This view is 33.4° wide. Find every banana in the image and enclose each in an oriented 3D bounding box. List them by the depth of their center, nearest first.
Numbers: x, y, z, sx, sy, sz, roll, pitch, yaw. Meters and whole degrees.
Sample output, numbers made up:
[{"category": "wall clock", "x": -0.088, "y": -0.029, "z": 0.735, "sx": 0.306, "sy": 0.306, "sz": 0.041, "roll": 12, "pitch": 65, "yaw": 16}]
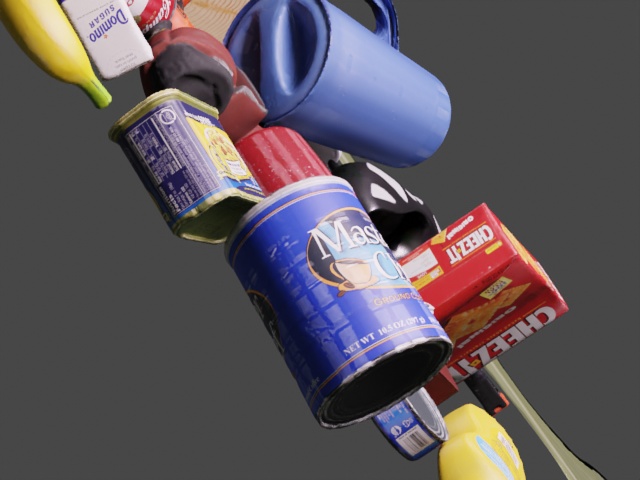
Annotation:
[{"category": "banana", "x": -0.201, "y": -0.169, "z": 0.690, "sx": 0.198, "sy": 0.037, "sz": 0.069, "roll": 58, "pitch": -8, "yaw": 17}]

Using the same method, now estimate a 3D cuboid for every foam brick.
[{"category": "foam brick", "x": 0.077, "y": 0.110, "z": 0.944, "sx": 0.053, "sy": 0.051, "sz": 0.078, "roll": 45, "pitch": 13, "yaw": -43}]

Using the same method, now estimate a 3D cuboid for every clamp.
[{"category": "clamp", "x": 0.156, "y": 0.124, "z": 1.287, "sx": 0.210, "sy": 0.036, "sz": 0.164, "roll": 52, "pitch": 4, "yaw": -21}]

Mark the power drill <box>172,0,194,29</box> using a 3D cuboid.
[{"category": "power drill", "x": -0.175, "y": -0.251, "z": 1.013, "sx": 0.184, "sy": 0.057, "sz": 0.187, "roll": 52, "pitch": 12, "yaw": -27}]

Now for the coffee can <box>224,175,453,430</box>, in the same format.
[{"category": "coffee can", "x": 0.011, "y": 0.042, "z": 0.725, "sx": 0.140, "sy": 0.103, "sz": 0.102, "roll": 58, "pitch": 12, "yaw": 25}]

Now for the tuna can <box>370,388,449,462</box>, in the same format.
[{"category": "tuna can", "x": 0.065, "y": 0.133, "z": 0.855, "sx": 0.086, "sy": 0.034, "sz": 0.086, "roll": 51, "pitch": 10, "yaw": -13}]

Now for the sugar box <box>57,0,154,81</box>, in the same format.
[{"category": "sugar box", "x": -0.176, "y": -0.199, "z": 0.743, "sx": 0.093, "sy": 0.048, "sz": 0.176, "roll": -125, "pitch": -170, "yaw": -73}]

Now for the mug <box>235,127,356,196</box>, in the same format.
[{"category": "mug", "x": -0.039, "y": -0.035, "z": 0.843, "sx": 0.117, "sy": 0.093, "sz": 0.081, "roll": -7, "pitch": 46, "yaw": -35}]

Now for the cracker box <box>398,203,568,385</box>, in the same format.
[{"category": "cracker box", "x": 0.144, "y": 0.065, "z": 1.071, "sx": 0.213, "sy": 0.164, "sz": 0.072, "roll": 36, "pitch": 23, "yaw": -58}]

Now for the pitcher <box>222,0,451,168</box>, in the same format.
[{"category": "pitcher", "x": 0.029, "y": -0.159, "z": 1.049, "sx": 0.242, "sy": 0.149, "sz": 0.145, "roll": 16, "pitch": 48, "yaw": -51}]

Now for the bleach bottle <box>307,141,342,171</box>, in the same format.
[{"category": "bleach bottle", "x": -0.019, "y": -0.125, "z": 1.277, "sx": 0.102, "sy": 0.068, "sz": 0.250, "roll": 52, "pitch": 8, "yaw": -3}]

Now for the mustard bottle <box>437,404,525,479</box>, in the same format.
[{"category": "mustard bottle", "x": 0.132, "y": 0.199, "z": 0.863, "sx": 0.096, "sy": 0.058, "sz": 0.191, "roll": 59, "pitch": 10, "yaw": 0}]

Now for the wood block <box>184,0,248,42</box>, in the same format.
[{"category": "wood block", "x": -0.158, "y": -0.314, "z": 1.205, "sx": 0.206, "sy": 0.090, "sz": 0.090, "roll": 59, "pitch": 11, "yaw": 31}]

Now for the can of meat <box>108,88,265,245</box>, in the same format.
[{"category": "can of meat", "x": -0.085, "y": -0.047, "z": 0.726, "sx": 0.084, "sy": 0.057, "sz": 0.102, "roll": 57, "pitch": 11, "yaw": 12}]

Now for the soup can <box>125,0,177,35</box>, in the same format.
[{"category": "soup can", "x": -0.166, "y": -0.205, "z": 0.862, "sx": 0.068, "sy": 0.068, "sz": 0.102, "roll": 55, "pitch": 11, "yaw": 10}]
